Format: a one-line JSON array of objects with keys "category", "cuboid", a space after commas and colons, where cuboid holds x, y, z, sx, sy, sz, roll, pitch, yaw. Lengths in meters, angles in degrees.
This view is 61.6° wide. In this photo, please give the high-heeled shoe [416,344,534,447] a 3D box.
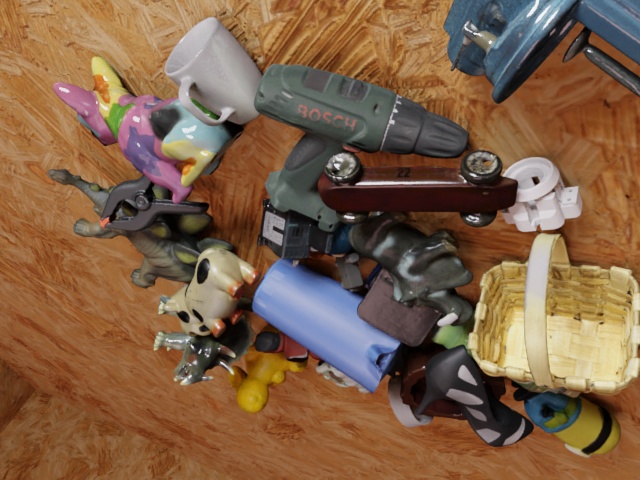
[{"category": "high-heeled shoe", "cuboid": [0.253, 0.224, 0.795, 0.248, 0.086, 0.145, 15, 120, -24]}]

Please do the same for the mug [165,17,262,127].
[{"category": "mug", "cuboid": [-0.109, -0.173, 0.603, 0.081, 0.109, 0.107, -18, 140, 35]}]

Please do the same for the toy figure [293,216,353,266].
[{"category": "toy figure", "cuboid": [-0.002, -0.001, 0.783, 0.058, 0.064, 0.154, 8, 165, -37]}]

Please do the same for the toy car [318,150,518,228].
[{"category": "toy car", "cuboid": [0.098, -0.055, 0.559, 0.202, 0.053, 0.089, 0, 145, 15]}]

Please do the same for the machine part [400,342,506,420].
[{"category": "machine part", "cuboid": [0.219, 0.236, 0.897, 0.179, 0.056, 0.179, 5, 136, 5]}]

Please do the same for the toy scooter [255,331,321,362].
[{"category": "toy scooter", "cuboid": [-0.022, 0.197, 1.026, 0.184, 0.075, 0.135, -9, 157, 19]}]

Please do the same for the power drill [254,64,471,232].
[{"category": "power drill", "cuboid": [0.027, -0.094, 0.623, 0.232, 0.086, 0.207, 22, 150, -5]}]

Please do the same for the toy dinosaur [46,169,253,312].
[{"category": "toy dinosaur", "cuboid": [-0.263, 0.018, 0.953, 0.471, 0.105, 0.199, 40, 140, -27]}]

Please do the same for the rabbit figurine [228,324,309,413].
[{"category": "rabbit figurine", "cuboid": [-0.130, 0.282, 1.133, 0.121, 0.173, 0.162, 41, 139, -23]}]

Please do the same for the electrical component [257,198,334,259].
[{"category": "electrical component", "cuboid": [-0.036, -0.010, 0.742, 0.119, 0.048, 0.074, 30, 114, 49]}]

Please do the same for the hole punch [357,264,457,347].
[{"category": "hole punch", "cuboid": [0.126, 0.072, 0.778, 0.142, 0.092, 0.115, 31, 115, 1]}]

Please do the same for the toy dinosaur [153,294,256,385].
[{"category": "toy dinosaur", "cuboid": [-0.220, 0.186, 1.097, 0.192, 0.131, 0.405, 13, 177, 1]}]

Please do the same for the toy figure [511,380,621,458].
[{"category": "toy figure", "cuboid": [0.386, 0.271, 0.839, 0.180, 0.082, 0.089, 40, 142, -11]}]

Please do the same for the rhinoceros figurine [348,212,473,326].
[{"category": "rhinoceros figurine", "cuboid": [0.123, 0.033, 0.681, 0.190, 0.073, 0.112, 39, 104, -6]}]

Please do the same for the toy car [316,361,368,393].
[{"category": "toy car", "cuboid": [0.050, 0.256, 1.044, 0.073, 0.056, 0.202, 35, 162, -10]}]

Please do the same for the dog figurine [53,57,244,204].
[{"category": "dog figurine", "cuboid": [-0.227, -0.160, 0.698, 0.219, 0.108, 0.191, 39, 145, -10]}]

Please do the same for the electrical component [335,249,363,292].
[{"category": "electrical component", "cuboid": [0.044, 0.045, 0.799, 0.094, 0.021, 0.063, 143, 112, -74]}]

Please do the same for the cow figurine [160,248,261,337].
[{"category": "cow figurine", "cuboid": [-0.185, 0.090, 0.871, 0.127, 0.085, 0.194, 41, 129, 15]}]

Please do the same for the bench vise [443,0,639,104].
[{"category": "bench vise", "cuboid": [0.186, -0.162, 0.374, 0.241, 0.129, 0.223, 43, 154, 10]}]

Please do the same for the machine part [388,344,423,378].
[{"category": "machine part", "cuboid": [0.130, 0.218, 0.987, 0.084, 0.039, 0.139, 45, 144, -13]}]
